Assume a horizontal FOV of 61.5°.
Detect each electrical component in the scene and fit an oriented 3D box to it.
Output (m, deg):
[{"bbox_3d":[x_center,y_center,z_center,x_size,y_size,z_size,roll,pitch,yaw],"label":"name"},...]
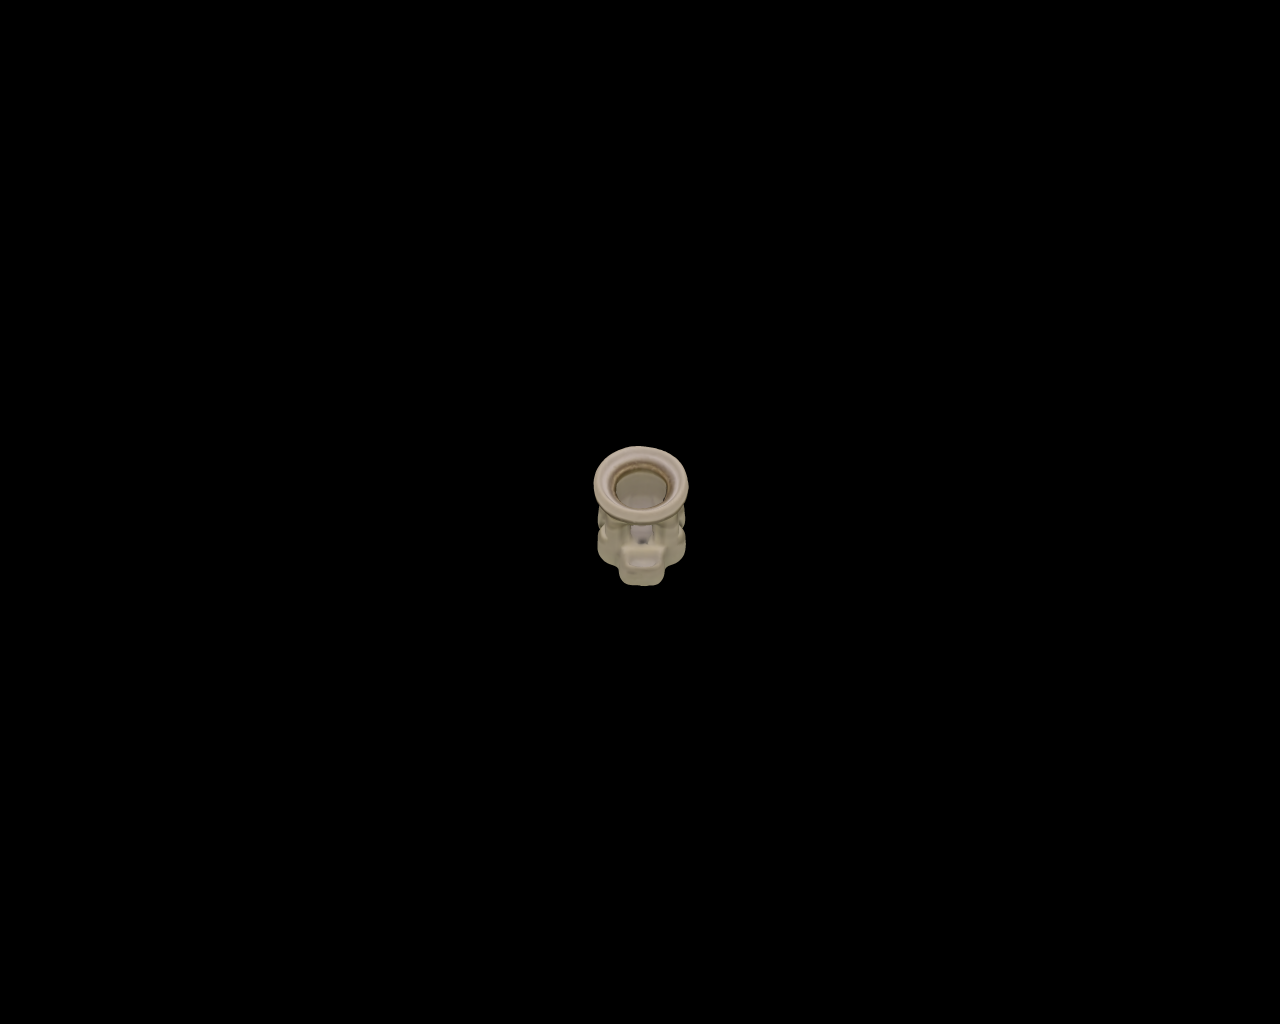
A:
[{"bbox_3d":[0.001,-0.003,0.650,0.058,0.078,0.056,0,-39,0],"label":"electrical component"}]
